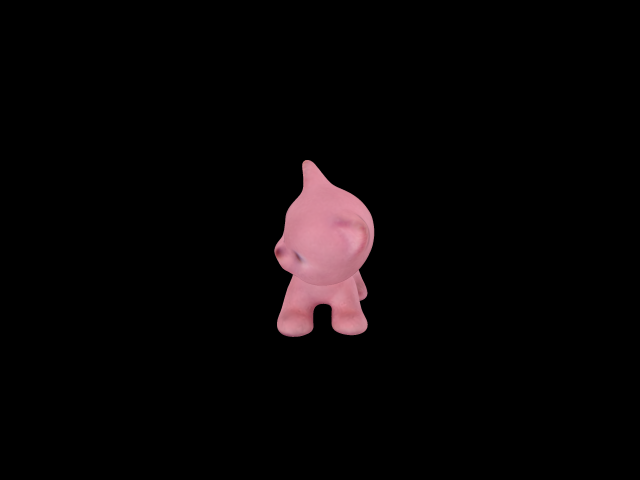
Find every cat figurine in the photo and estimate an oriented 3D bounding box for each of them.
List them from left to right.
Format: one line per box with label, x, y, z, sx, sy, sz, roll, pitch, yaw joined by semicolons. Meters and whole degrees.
cat figurine;0.004;0.001;0.400;0.067;0.118;0.128;0;15;0
